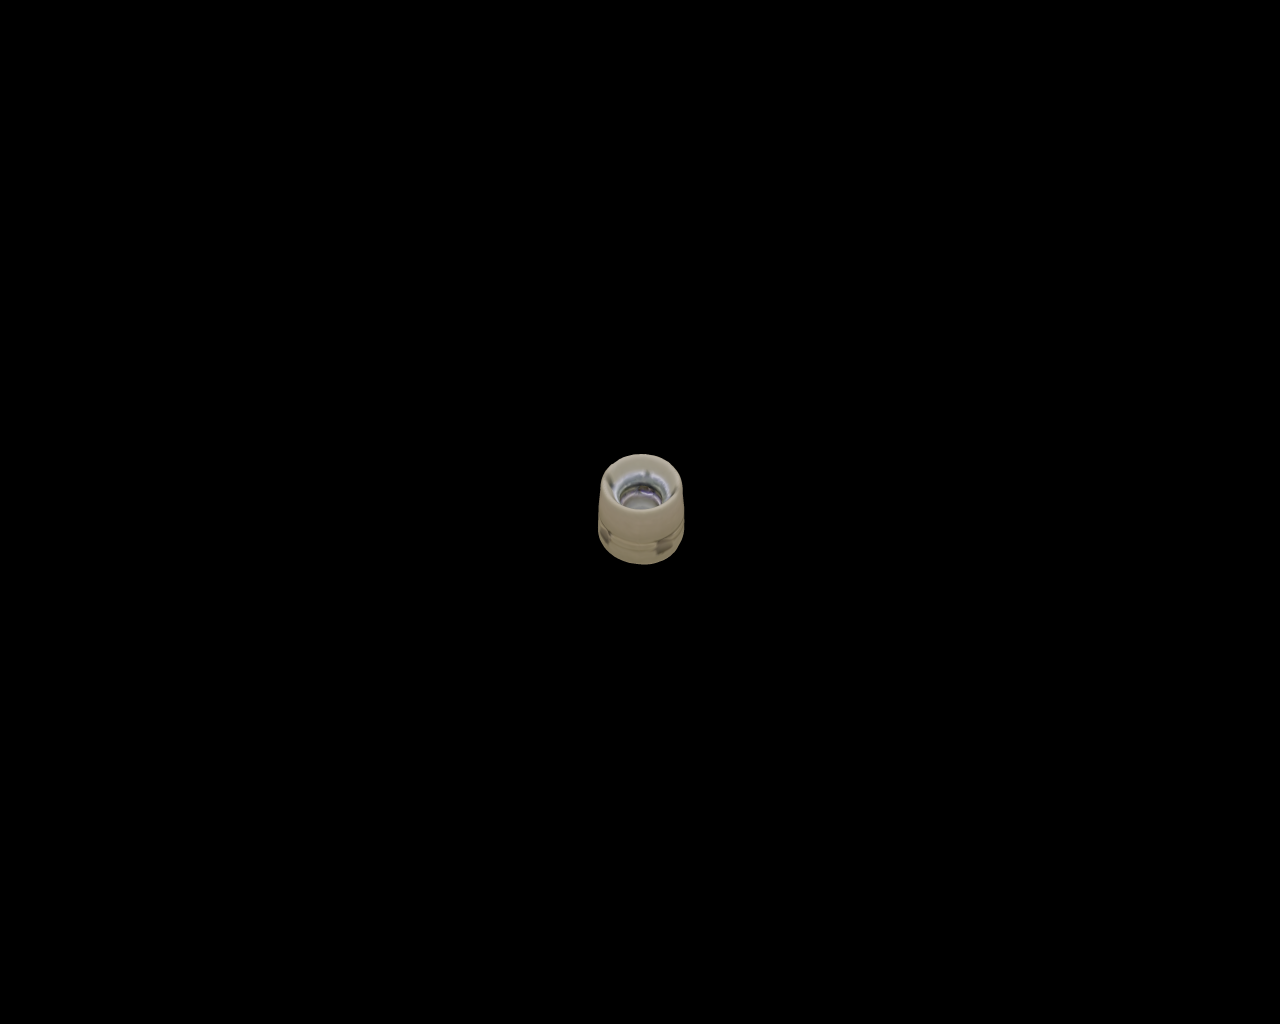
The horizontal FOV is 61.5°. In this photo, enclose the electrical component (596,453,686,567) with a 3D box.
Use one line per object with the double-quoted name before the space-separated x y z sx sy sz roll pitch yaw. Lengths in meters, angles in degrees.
"electrical component" 0.001 -0.003 0.650 0.055 0.055 0.047 0 -41 0
